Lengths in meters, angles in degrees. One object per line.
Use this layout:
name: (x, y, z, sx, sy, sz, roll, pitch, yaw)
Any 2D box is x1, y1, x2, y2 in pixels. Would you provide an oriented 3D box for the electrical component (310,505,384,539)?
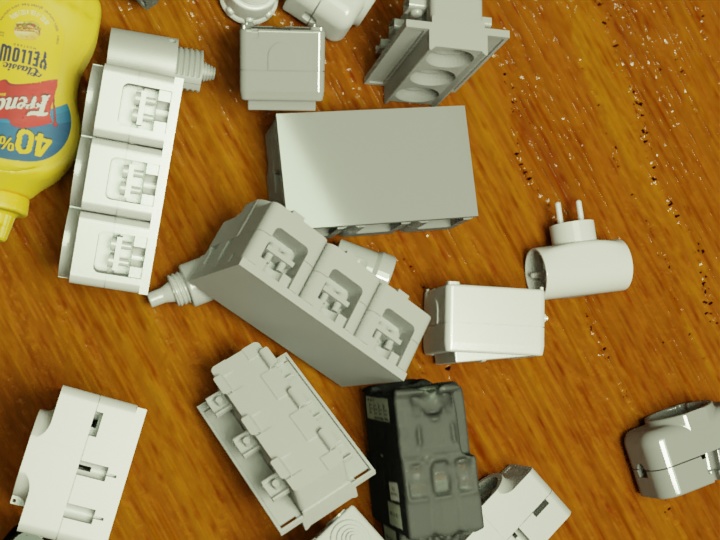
electrical component: (-0.030, 0.220, 0.767, 0.048, 0.099, 0.100, 47, 57, 7)

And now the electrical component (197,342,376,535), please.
electrical component: (-0.056, 0.115, 0.768, 0.079, 0.063, 0.121, -31, 57, -15)

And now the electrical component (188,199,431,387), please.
electrical component: (-0.034, 0.018, 0.783, 0.150, 0.089, 0.061, 37, 65, -22)

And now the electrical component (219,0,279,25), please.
electrical component: (-0.083, -0.222, 0.837, 0.048, 0.062, 0.048, 2, 82, -14)

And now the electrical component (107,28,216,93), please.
electrical component: (-0.151, -0.156, 0.821, 0.081, 0.043, 0.043, 7, 81, -13)

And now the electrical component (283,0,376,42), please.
electrical component: (-0.011, -0.235, 0.861, 0.059, 0.054, 0.095, 32, 76, -8)

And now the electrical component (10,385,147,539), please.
electrical component: (-0.190, 0.127, 0.717, 0.062, 0.150, 0.089, 17, 79, -12)

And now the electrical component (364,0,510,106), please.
electrical component: (0.056, -0.176, 0.835, 0.079, 0.121, 0.063, 3, 79, -14)

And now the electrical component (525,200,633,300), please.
electrical component: (0.177, -0.018, 0.885, 0.077, 0.043, 0.079, -6, 84, -15)

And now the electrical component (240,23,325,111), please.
electrical component: (-0.061, -0.156, 0.822, 0.062, 0.096, 0.061, 0, 104, -6)

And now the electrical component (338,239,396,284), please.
electrical component: (0.000, 0.000, 0.841, 0.046, 0.040, 0.040, 22, 78, -4)

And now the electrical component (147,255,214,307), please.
electrical component: (-0.130, 0.012, 0.808, 0.061, 0.035, 0.035, -21, 88, -13)

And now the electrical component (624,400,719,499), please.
electrical component: (0.270, 0.143, 0.881, 0.095, 0.054, 0.059, -16, 87, -16)

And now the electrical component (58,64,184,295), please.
electrical component: (-0.170, -0.065, 0.765, 0.062, 0.089, 0.150, 9, 93, -13)

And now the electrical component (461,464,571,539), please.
electrical component: (0.108, 0.197, 0.835, 0.089, 0.050, 0.055, -43, 95, -15)

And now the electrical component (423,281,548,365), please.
electrical component: (0.103, 0.045, 0.848, 0.096, 0.062, 0.061, 4, 82, -14)

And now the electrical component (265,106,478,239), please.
electrical component: (0.007, -0.074, 0.840, 0.150, 0.062, 0.089, -5, 84, -15)
